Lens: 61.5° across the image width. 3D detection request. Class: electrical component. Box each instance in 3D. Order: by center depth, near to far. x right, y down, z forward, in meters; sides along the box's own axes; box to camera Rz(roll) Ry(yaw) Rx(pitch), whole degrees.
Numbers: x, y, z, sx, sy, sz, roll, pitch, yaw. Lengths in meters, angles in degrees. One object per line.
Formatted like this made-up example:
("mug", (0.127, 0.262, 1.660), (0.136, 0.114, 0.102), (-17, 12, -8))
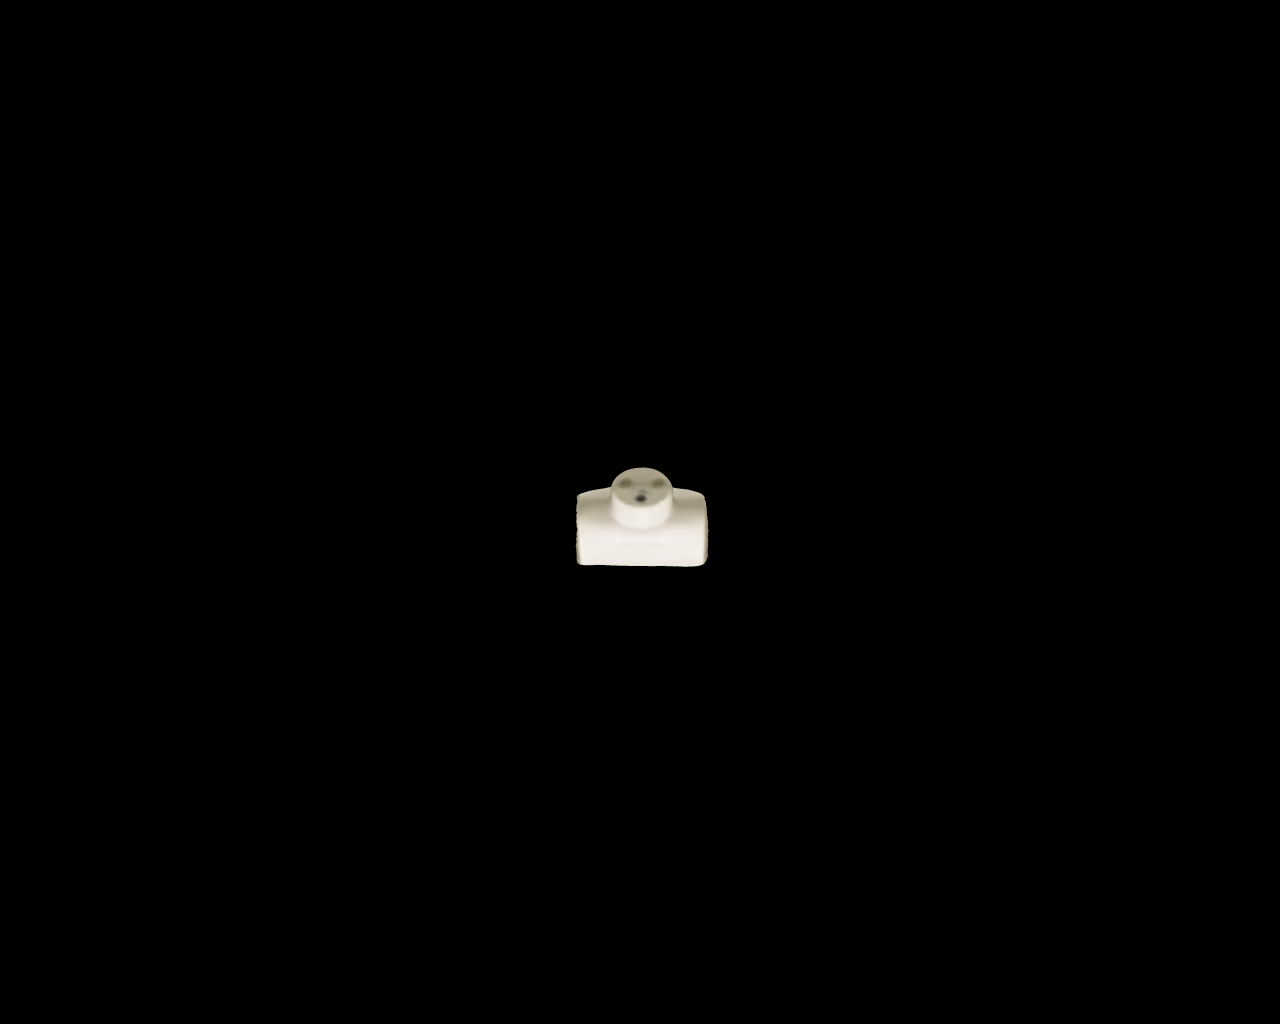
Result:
("electrical component", (0.001, -0.003, 0.650), (0.077, 0.079, 0.043), (0, 44, 0))
